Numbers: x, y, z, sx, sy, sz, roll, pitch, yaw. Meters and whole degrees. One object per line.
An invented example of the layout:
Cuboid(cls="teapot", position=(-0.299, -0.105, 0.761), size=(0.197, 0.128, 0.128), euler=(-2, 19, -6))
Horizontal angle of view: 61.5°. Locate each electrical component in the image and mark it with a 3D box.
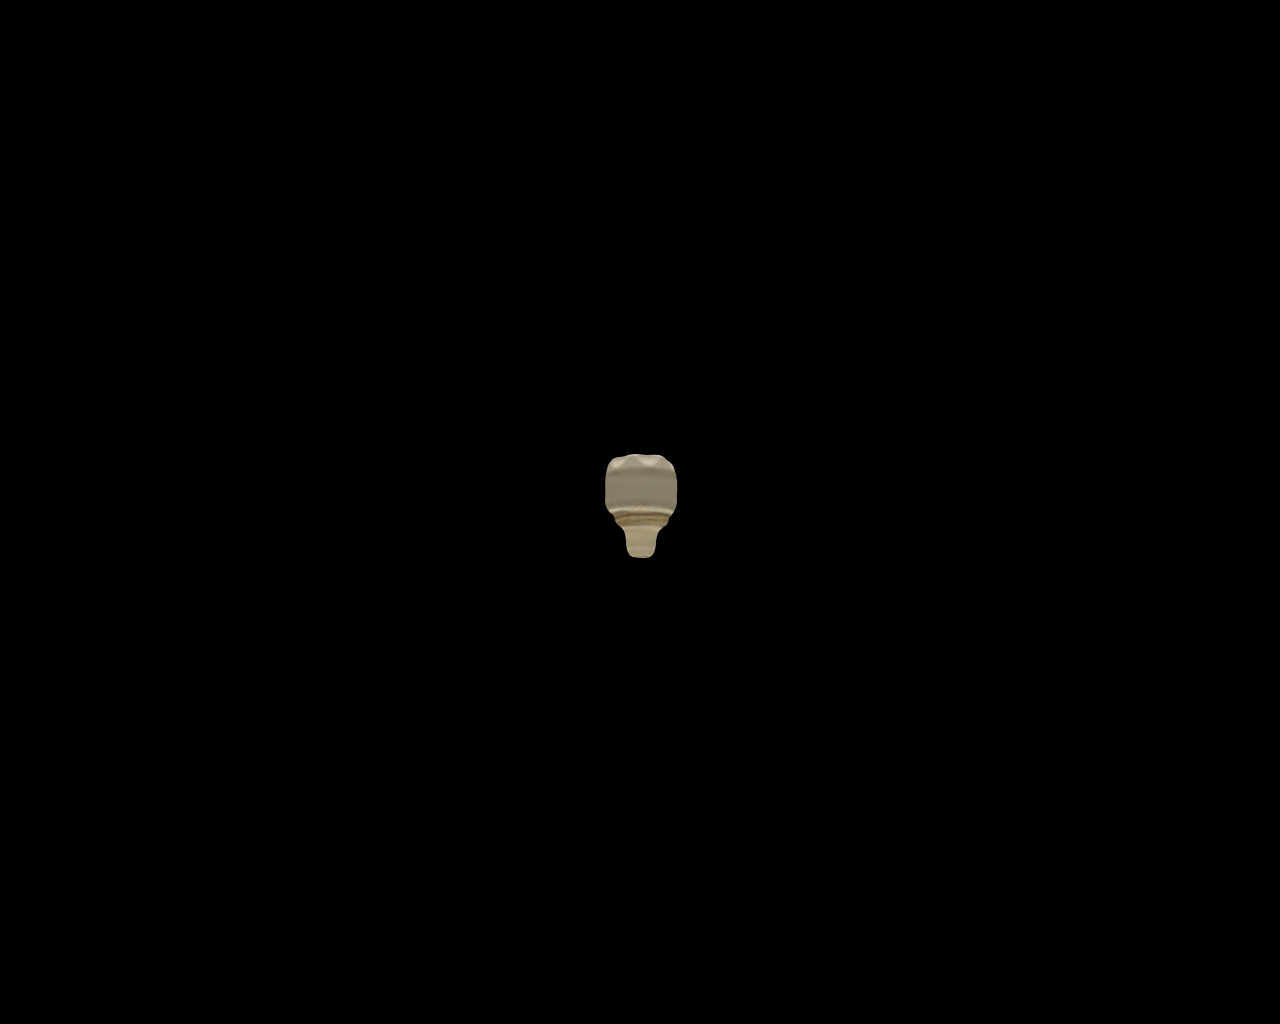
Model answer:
Cuboid(cls="electrical component", position=(0.001, -0.003, 0.650), size=(0.043, 0.062, 0.043), euler=(0, -9, 0))
